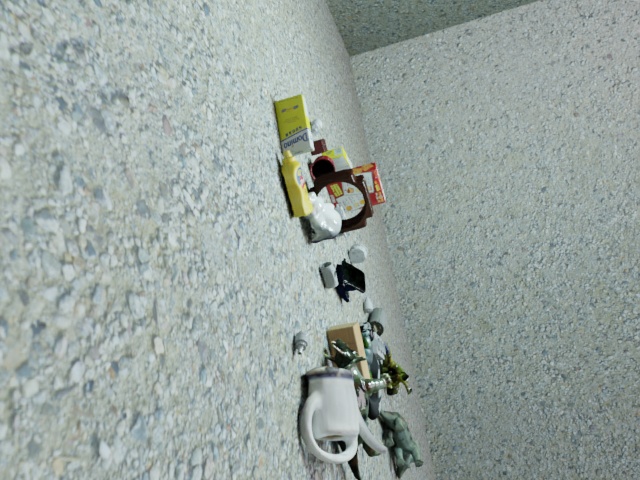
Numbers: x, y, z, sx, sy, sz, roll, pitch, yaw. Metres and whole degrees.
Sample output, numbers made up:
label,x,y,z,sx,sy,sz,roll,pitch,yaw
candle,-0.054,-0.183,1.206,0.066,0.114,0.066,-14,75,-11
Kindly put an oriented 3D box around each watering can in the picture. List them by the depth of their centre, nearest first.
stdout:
label,x,y,z,sx,sy,sz,roll,pitch,yaw
watering can,0.059,0.437,1.295,0.344,0.103,0.229,27,50,-48

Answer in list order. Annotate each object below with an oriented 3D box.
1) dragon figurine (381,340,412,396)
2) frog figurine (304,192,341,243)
label,x,y,z,sx,sy,sz,roll,pitch,yaw
dragon figurine,0.320,0.576,2.404,0.246,0.122,0.404,-117,-170,-69
frog figurine,0.005,-0.082,1.619,0.140,0.123,0.156,-48,139,-51
